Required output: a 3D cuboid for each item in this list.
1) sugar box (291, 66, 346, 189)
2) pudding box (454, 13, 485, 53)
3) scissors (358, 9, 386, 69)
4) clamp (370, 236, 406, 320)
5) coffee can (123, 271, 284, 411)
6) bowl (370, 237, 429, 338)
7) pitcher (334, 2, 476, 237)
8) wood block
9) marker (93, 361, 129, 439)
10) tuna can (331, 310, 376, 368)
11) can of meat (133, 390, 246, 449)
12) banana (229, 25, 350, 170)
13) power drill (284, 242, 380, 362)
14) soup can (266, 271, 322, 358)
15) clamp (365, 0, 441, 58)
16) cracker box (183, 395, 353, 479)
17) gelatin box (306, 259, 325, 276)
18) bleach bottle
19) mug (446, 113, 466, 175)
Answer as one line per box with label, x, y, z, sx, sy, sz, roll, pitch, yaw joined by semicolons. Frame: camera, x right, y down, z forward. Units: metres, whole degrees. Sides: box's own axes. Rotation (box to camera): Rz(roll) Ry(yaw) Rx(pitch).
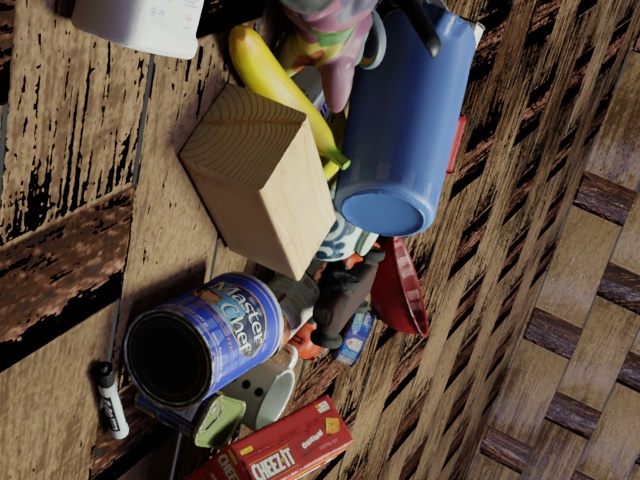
sugar box;-0.009;-0.108;1.168;0.093;0.048;0.176;-58;162;-15
pudding box;0.143;-0.233;1.343;0.039;0.090;0.113;1;113;-68
scissors;0.044;-0.259;1.064;0.016;0.096;0.202;-18;135;-46
clamp;0.082;0.032;1.593;0.164;0.036;0.210;-7;118;-60
coffee can;-0.114;0.098;1.067;0.140;0.103;0.103;-27;138;-60
bowl;0.105;0.069;1.522;0.162;0.055;0.162;-17;90;-78
pitcher;0.085;-0.126;1.170;0.149;0.145;0.242;54;42;-52
wood block;-0.054;-0.052;1.056;0.090;0.091;0.206;-59;160;-18
marker;-0.202;0.155;1.035;0.020;0.020;0.121;-51;157;-34
tuna can;0.047;0.135;1.511;0.086;0.033;0.086;-158;-88;-87
can of meat;-0.138;0.175;1.127;0.057;0.084;0.102;-62;161;-5
banana;-0.036;-0.141;1.007;0.037;0.070;0.197;-55;133;-12
power drill;0.017;0.078;1.447;0.187;0.057;0.184;-65;169;-2
soup can;-0.050;0.085;1.269;0.102;0.069;0.068;-45;152;-46
clamp;0.070;-0.254;1.140;0.039;0.120;0.171;57;31;-54
cracker box;-0.085;0.276;1.232;0.163;0.072;0.214;-20;163;-47
gelatin box;-0.009;0.002;1.332;0.089;0.030;0.073;-47;152;-41
bleach bottle;-0.096;-0.257;0.740;0.102;0.068;0.251;-11;121;-68
mug;0.153;-0.147;1.499;0.117;0.093;0.081;-107;-149;-73
